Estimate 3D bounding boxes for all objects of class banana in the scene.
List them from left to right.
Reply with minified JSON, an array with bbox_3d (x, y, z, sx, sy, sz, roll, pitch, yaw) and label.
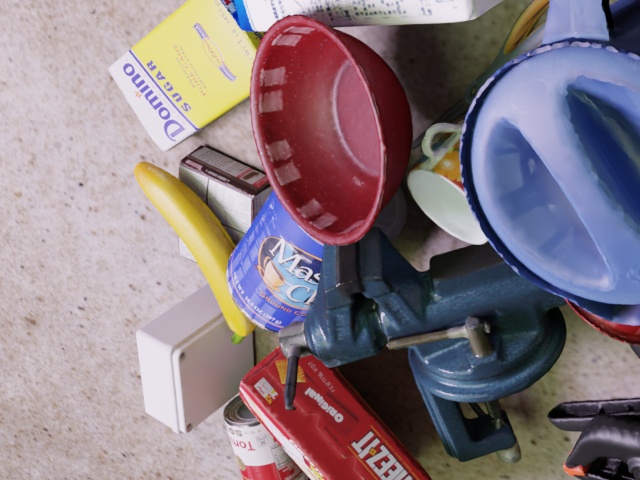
[{"bbox_3d":[-0.103,0.014,0.958,0.070,0.037,0.198,-12,112,41],"label":"banana"}]

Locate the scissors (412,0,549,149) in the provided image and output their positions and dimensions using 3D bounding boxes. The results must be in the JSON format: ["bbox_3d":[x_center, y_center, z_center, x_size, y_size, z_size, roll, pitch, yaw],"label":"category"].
[{"bbox_3d":[0.115,-0.091,0.732,0.016,0.096,0.202,18,139,-20],"label":"scissors"}]

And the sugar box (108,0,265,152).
[{"bbox_3d":[-0.102,-0.147,0.902,0.177,0.048,0.093,-26,99,46],"label":"sugar box"}]

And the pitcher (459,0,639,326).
[{"bbox_3d":[0.185,-0.084,0.548,0.145,0.242,0.149,43,137,10],"label":"pitcher"}]

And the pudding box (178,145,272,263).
[{"bbox_3d":[-0.086,-0.019,0.979,0.090,0.039,0.113,25,133,24],"label":"pudding box"}]

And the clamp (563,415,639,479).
[{"bbox_3d":[0.249,0.163,0.760,0.120,0.039,0.172,51,152,-4],"label":"clamp"}]

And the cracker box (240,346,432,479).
[{"bbox_3d":[0.007,0.169,0.931,0.164,0.072,0.214,48,169,5],"label":"cracker box"}]

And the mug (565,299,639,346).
[{"bbox_3d":[0.225,0.013,0.703,0.117,0.093,0.082,20,131,-11],"label":"mug"}]

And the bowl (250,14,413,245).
[{"bbox_3d":[0.015,-0.080,0.745,0.162,0.055,0.162,33,132,46],"label":"bowl"}]

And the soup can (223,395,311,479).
[{"bbox_3d":[-0.053,0.210,1.082,0.069,0.068,0.102,5,120,39],"label":"soup can"}]

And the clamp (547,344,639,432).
[{"bbox_3d":[0.263,0.125,0.773,0.210,0.036,0.165,31,139,22],"label":"clamp"}]

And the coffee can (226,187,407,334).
[{"bbox_3d":[-0.006,0.001,0.875,0.103,0.102,0.140,45,137,8],"label":"coffee can"}]
